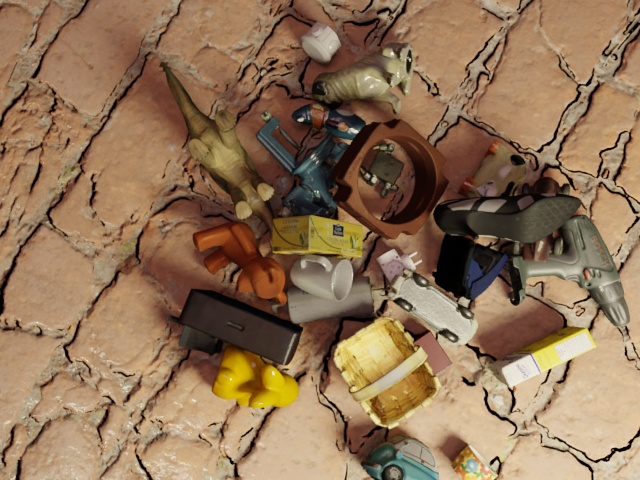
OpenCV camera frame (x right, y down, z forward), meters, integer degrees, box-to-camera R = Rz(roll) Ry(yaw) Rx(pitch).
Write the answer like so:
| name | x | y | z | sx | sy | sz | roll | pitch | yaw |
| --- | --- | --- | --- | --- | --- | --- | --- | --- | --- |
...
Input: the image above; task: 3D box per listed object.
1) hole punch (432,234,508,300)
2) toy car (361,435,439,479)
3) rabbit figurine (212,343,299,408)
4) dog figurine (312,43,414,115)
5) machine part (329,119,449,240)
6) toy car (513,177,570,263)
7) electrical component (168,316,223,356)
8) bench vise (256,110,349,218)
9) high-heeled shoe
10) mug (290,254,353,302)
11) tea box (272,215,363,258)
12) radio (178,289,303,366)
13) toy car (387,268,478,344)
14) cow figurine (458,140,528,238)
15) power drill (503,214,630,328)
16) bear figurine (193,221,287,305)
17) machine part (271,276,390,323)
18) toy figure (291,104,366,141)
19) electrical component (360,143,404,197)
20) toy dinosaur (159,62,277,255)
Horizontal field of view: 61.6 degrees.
| name | x | y | z | sx | sy | sz | roll | pitch | yaw |
| --- | --- | --- | --- | --- | --- | --- | --- | --- | --- |
| hole punch | 0.289 | 0.054 | 1.046 | 0.092 | 0.142 | 0.115 | 12 | 99 | -19 |
| toy car | 0.168 | 0.429 | 1.024 | 0.162 | 0.109 | 0.103 | 26 | 68 | -1 |
| rabbit figurine | -0.117 | 0.273 | 1.056 | 0.173 | 0.162 | 0.122 | 24 | 73 | -10 |
| dog figurine | 0.090 | -0.353 | 1.133 | 0.191 | 0.121 | 0.172 | 12 | 50 | 24 |
| machine part | 0.136 | -0.118 | 1.060 | 0.201 | 0.087 | 0.201 | 35 | 85 | -21 |
| toy car | 0.426 | -0.044 | 1.035 | 0.089 | 0.053 | 0.202 | 7 | 53 | 26 |
| electrical component | -0.260 | 0.195 | 1.103 | 0.119 | 0.075 | 0.047 | 17 | 84 | 3 |
| bench vise | -0.047 | -0.154 | 1.093 | 0.223 | 0.129 | 0.240 | -46 | 99 | -9 |
| high-heeled shoe | 0.343 | -0.056 | 1.010 | 0.249 | 0.145 | 0.086 | -14 | 118 | -8 |
| mug | -0.006 | 0.064 | 1.021 | 0.107 | 0.109 | 0.081 | 6 | 63 | 31 |
| tea box | -0.002 | -0.003 | 1.044 | 0.098 | 0.169 | 0.068 | -3 | 84 | 37 |
| radio | -0.150 | 0.169 | 1.067 | 0.230 | 0.131 | 0.073 | 22 | 86 | 7 |
| toy car | 0.222 | 0.132 | 1.055 | 0.201 | 0.056 | 0.073 | 35 | 87 | -9 |
| cow figurine | 0.346 | -0.088 | 1.079 | 0.127 | 0.085 | 0.195 | 34 | 87 | 14 |
| power drill | 0.475 | 0.073 | 1.047 | 0.207 | 0.086 | 0.232 | -12 | 81 | 8 |
| bear figurine | -0.153 | 0.055 | 1.066 | 0.132 | 0.120 | 0.196 | -25 | 53 | -11 |
| machine part | 0.022 | 0.120 | 1.084 | 0.243 | 0.079 | 0.079 | -7 | 83 | 5 |
| toy figure | 0.018 | -0.251 | 1.129 | 0.154 | 0.064 | 0.057 | 16 | 80 | -7 |
| electrical component | 0.131 | -0.151 | 1.122 | 0.078 | 0.045 | 0.102 | 34 | 87 | 10 |
| toy dinosaur | -0.202 | -0.176 | 1.075 | 0.105 | 0.198 | 0.471 | -30 | 91 | -8 |
